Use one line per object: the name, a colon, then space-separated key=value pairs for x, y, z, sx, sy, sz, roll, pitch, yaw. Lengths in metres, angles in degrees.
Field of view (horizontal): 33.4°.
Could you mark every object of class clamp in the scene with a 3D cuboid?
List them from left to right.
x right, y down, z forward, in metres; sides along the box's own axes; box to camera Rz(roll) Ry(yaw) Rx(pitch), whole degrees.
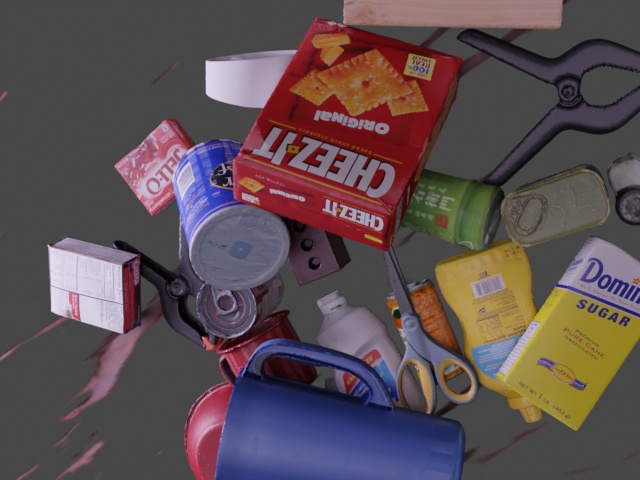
clamp: x=-0.168 y=0.050 z=1.229 sx=0.120 sy=0.039 sz=0.171 roll=-18 pitch=91 yaw=29
clamp: x=0.242 y=-0.157 z=1.073 sx=0.210 sy=0.036 sz=0.164 roll=-16 pitch=94 yaw=17

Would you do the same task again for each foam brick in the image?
foam brick: x=-0.008 y=0.001 z=1.166 sx=0.053 sy=0.051 sz=0.078 roll=-22 pitch=93 yaw=18

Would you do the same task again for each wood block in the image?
wood block: x=0.129 y=-0.253 z=1.042 sx=0.206 sy=0.090 sz=0.091 roll=2 pitch=102 yaw=5

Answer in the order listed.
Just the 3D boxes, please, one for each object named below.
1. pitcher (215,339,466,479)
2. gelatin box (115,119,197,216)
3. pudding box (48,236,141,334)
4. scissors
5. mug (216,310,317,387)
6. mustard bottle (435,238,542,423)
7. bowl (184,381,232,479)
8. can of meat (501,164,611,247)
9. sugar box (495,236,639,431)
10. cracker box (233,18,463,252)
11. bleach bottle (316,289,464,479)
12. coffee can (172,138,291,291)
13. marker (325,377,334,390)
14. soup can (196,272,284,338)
pitcher: x=0.022 y=0.206 z=1.083 sx=0.243 sy=0.145 sz=0.149 roll=10 pitch=143 yaw=4
gelatin box: x=-0.177 y=-0.083 z=1.211 sx=0.089 sy=0.030 sz=0.073 roll=-38 pitch=88 yaw=19
pudding box: x=-0.261 y=0.052 z=1.239 sx=0.114 sy=0.039 sz=0.090 roll=12 pitch=111 yaw=23
scissors: x=0.114 y=0.092 z=1.106 sx=0.096 sy=0.016 sz=0.202 roll=-1 pitch=101 yaw=16
mug: x=-0.064 y=0.139 z=1.192 sx=0.117 sy=0.093 sz=0.081 roll=-24 pitch=98 yaw=35
mustard bottle: x=0.195 y=0.100 z=1.121 sx=0.096 sy=0.058 sz=0.191 roll=-19 pitch=94 yaw=8
bowl: x=-0.091 y=0.246 z=1.233 sx=0.162 sy=0.055 sz=0.162 roll=3 pitch=100 yaw=15
can of meat: x=0.238 y=-0.037 z=1.071 sx=0.102 sy=0.083 sz=0.057 roll=-19 pitch=94 yaw=18
sugar box: x=0.265 y=0.092 z=1.073 sx=0.093 sy=0.048 sz=0.176 roll=34 pitch=91 yaw=-3
cracker box: x=0.031 y=-0.112 z=1.058 sx=0.164 sy=0.213 sz=0.072 roll=19 pitch=147 yaw=12
bleach bottle: x=0.059 y=0.175 z=1.173 sx=0.103 sy=0.068 sz=0.251 roll=-28 pitch=89 yaw=16
coffee can: x=-0.096 y=-0.029 z=1.122 sx=0.102 sy=0.140 sz=0.103 roll=-8 pitch=126 yaw=-11
marker: x=0.012 y=0.216 z=1.216 sx=0.020 sy=0.020 sz=0.121 roll=6 pitch=101 yaw=15
soup can: x=-0.085 y=0.062 z=1.172 sx=0.068 sy=0.102 sz=0.068 roll=3 pitch=101 yaw=15
